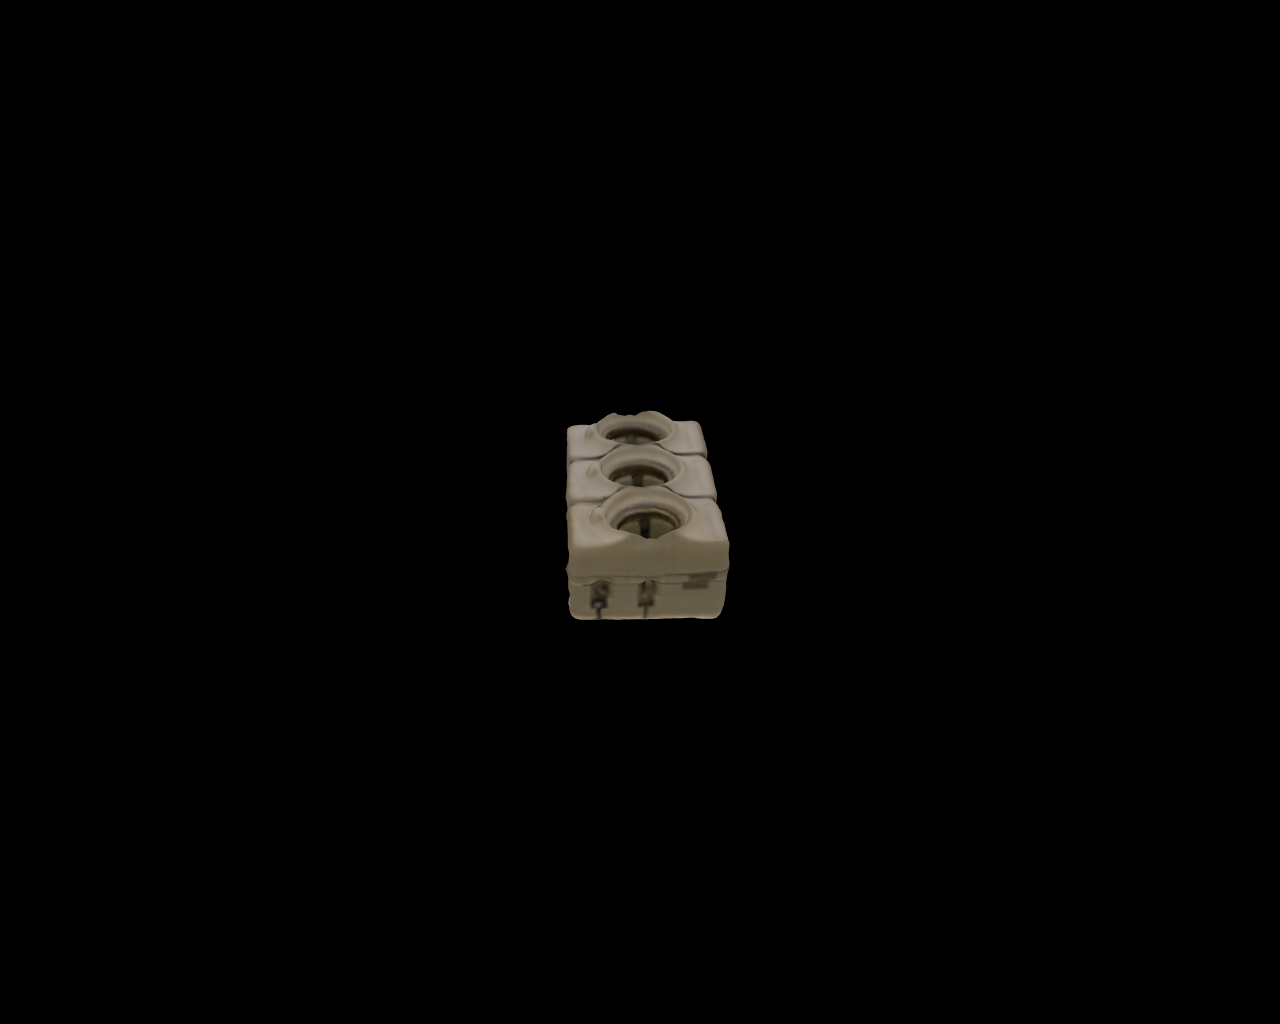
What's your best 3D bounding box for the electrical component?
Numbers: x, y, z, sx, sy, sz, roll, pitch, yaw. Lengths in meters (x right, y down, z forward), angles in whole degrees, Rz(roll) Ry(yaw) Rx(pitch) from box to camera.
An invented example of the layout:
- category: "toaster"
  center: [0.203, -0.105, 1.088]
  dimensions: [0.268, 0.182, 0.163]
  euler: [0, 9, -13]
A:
- category: "electrical component"
  center: [0.001, -0.003, 0.650]
  dimensions: [0.089, 0.061, 0.150]
  euler: [-2, 31, -3]
